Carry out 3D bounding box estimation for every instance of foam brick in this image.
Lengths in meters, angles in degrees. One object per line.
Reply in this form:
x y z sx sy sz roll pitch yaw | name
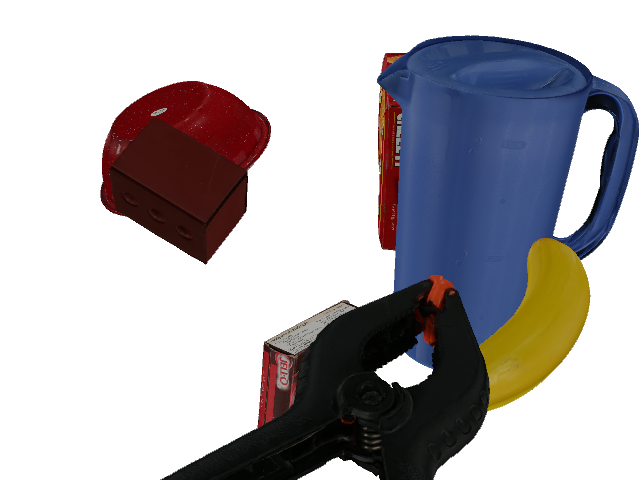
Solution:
-0.093 -0.033 0.705 0.078 0.051 0.053 30 -27 12 | foam brick

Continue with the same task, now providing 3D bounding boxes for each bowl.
-0.127 -0.089 0.914 0.162 0.055 0.162 -17 33 11 | bowl

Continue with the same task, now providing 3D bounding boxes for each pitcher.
0.129 -0.022 0.804 0.144 0.243 0.149 -19 36 -36 | pitcher

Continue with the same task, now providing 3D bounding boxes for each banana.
0.117 0.046 0.615 0.070 0.037 0.197 14 33 32 | banana

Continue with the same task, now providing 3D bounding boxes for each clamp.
0.026 0.080 0.418 0.120 0.039 0.171 29 50 21 | clamp

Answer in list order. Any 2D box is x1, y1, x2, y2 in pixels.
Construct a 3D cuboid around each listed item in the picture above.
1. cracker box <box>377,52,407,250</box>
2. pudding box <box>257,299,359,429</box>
0.100 -0.104 1.191 0.072 0.164 0.213 2 24 3 | cracker box
-0.003 0.110 0.886 0.039 0.090 0.113 21 28 30 | pudding box
